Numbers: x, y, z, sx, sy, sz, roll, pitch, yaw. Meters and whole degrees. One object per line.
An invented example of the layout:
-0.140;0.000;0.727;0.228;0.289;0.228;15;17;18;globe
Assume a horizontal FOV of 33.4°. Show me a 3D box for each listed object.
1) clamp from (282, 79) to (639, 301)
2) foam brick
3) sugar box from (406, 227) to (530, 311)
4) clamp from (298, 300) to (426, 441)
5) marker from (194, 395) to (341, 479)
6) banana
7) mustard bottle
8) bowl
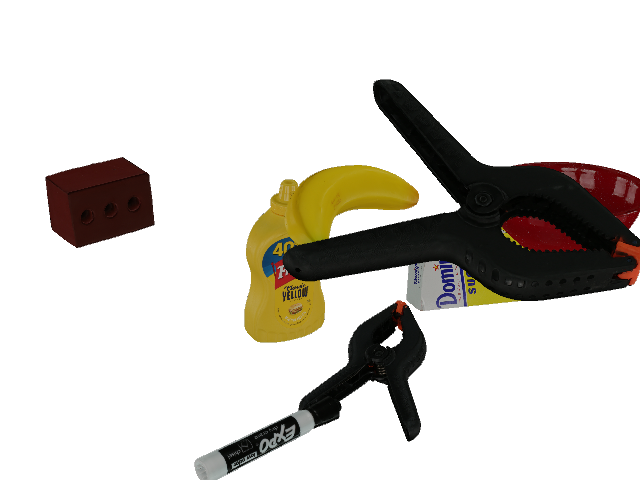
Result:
0.090;-0.009;0.660;0.210;0.164;0.036;25;-29;18;clamp
-0.194;-0.035;0.938;0.078;0.053;0.051;-19;31;-30;foam brick
0.194;0.031;1.298;0.176;0.093;0.048;-6;20;-22;sugar box
0.067;0.130;1.059;0.120;0.039;0.171;18;49;22;clamp
-0.034;0.139;0.754;0.120;0.020;0.020;-21;12;-34;marker
0.020;-0.028;0.854;0.037;0.069;0.197;-34;1;33;banana
-0.039;0.021;1.229;0.096;0.192;0.058;-11;29;-26;mustard bottle
0.237;-0.027;1.039;0.162;0.055;0.162;-2;23;1;bowl
